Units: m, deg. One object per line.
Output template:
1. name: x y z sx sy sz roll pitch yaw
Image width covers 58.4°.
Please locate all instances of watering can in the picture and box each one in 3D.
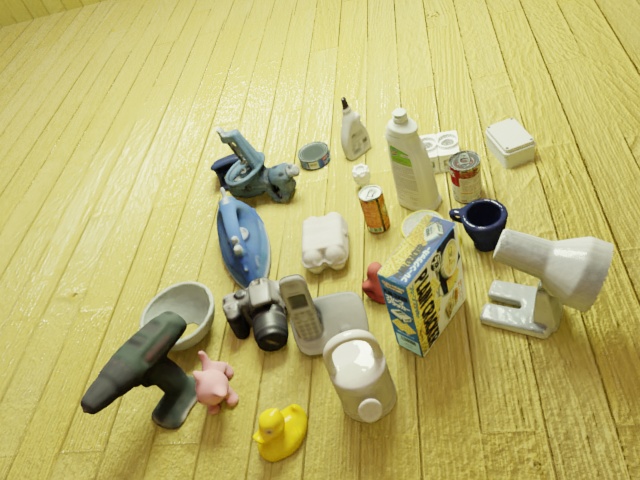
1. watering can: 0.067 0.220 0.951 0.101 0.194 0.172 -34 46 -14

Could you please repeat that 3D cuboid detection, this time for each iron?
1. iron: -0.183 -0.003 1.298 0.118 0.142 0.257 -22 44 -1

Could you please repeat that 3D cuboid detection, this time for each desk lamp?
1. desk lamp: 0.375 0.072 0.969 0.202 0.214 0.118 10 52 28

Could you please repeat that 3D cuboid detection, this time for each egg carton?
1. egg carton: 0.012 0.005 1.272 0.107 0.069 0.150 -12 45 9

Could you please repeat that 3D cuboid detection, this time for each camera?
1. camera: -0.122 0.153 1.153 0.143 0.101 0.136 -18 44 2

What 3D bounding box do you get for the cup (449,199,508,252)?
1. cup: 0.323 -0.024 1.168 0.117 0.095 0.092 9 51 28

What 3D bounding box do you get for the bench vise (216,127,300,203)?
1. bench vise: -0.157 -0.198 1.423 0.207 0.220 0.121 -11 45 10

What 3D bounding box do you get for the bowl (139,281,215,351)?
1. bowl: -0.290 0.173 1.214 0.167 0.075 0.167 -10 45 11

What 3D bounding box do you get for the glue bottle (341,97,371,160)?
1. glue bottle: 0.080 -0.290 1.460 0.078 0.173 0.037 -37 46 -17

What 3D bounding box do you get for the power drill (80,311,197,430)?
1. power drill: -0.306 0.255 1.043 0.075 0.209 0.230 9 51 27

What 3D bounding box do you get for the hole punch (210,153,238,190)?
1. hole punch: -0.240 -0.204 1.552 0.108 0.091 0.101 -19 44 2

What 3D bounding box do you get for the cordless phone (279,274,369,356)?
1. cordless phone: 0.006 0.127 1.071 0.147 0.185 0.094 -17 44 4

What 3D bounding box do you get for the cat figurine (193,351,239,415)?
1. cat figurine: -0.202 0.262 1.063 0.067 0.118 0.127 -24 44 -4

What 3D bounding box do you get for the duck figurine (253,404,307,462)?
1. duck figurine: -0.073 0.319 0.984 0.077 0.086 0.105 27 61 38

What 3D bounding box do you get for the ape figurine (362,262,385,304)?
1. ape figurine: 0.119 0.079 1.144 0.077 0.092 0.076 -16 44 5
